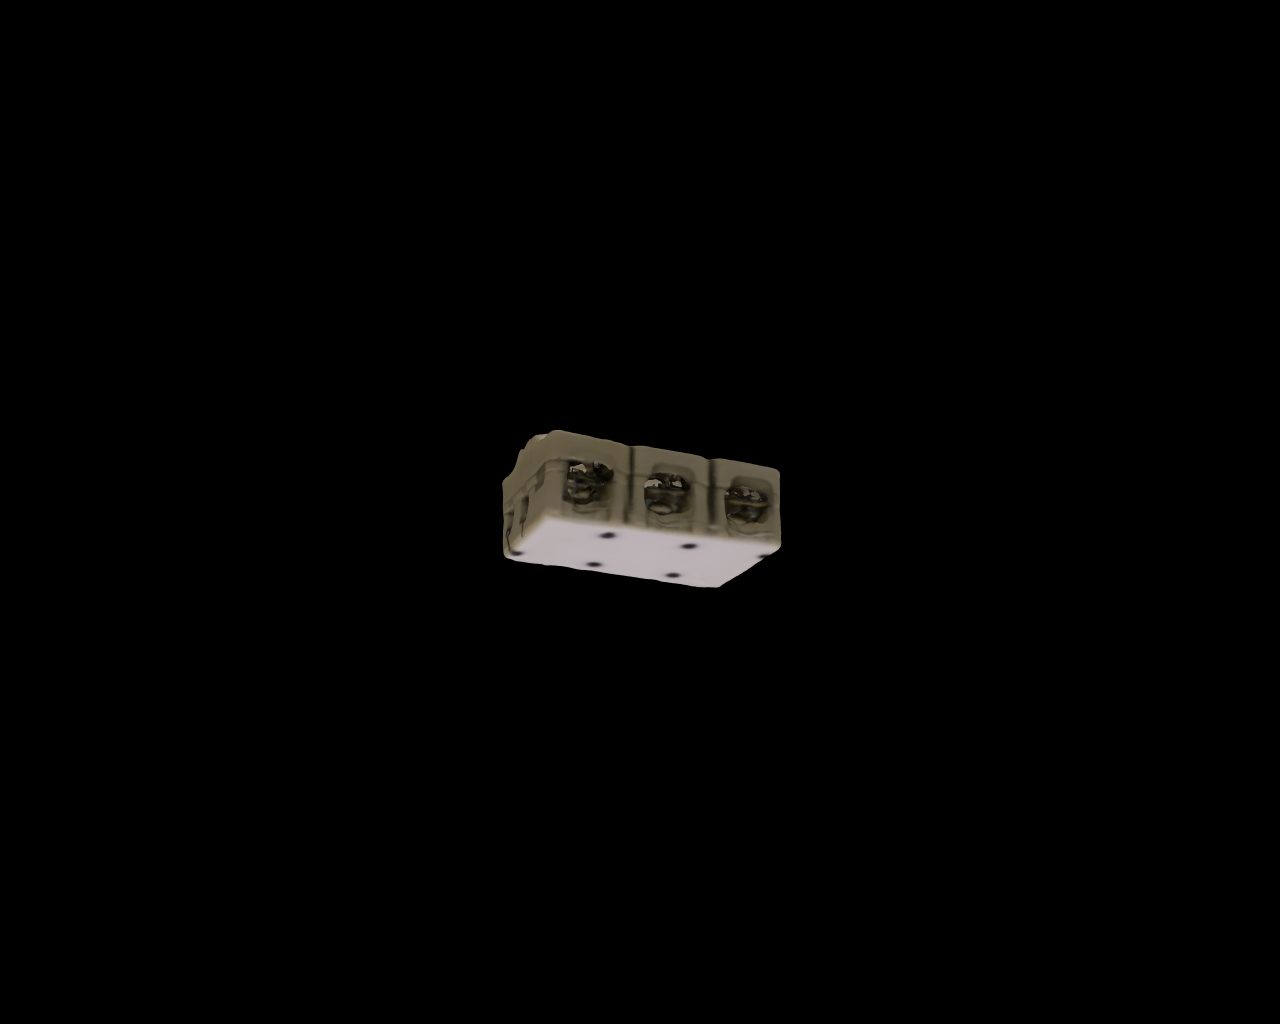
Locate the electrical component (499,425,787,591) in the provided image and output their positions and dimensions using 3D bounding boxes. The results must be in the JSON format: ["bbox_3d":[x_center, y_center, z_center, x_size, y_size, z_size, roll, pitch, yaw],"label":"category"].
[{"bbox_3d":[0.001,-0.003,0.650,0.150,0.062,0.089,9,-23,-22],"label":"electrical component"}]
